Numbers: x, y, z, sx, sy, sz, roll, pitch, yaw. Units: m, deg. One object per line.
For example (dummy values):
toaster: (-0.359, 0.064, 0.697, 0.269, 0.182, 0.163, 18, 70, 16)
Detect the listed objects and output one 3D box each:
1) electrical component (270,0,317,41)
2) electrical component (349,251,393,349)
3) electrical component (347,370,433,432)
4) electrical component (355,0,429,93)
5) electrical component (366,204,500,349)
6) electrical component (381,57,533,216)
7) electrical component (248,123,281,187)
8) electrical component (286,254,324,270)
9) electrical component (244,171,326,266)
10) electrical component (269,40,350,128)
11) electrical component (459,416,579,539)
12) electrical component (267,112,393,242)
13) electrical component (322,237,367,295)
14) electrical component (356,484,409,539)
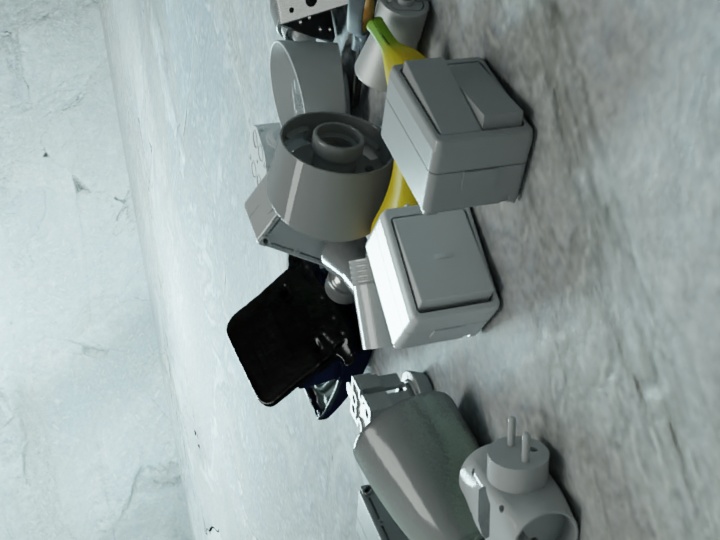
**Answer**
electrical component: (-0.054, -0.220, 0.961, 0.043, 0.043, 0.062, 109, 147, -57)
electrical component: (0.017, 0.019, 0.847, 0.043, 0.043, 0.081, 170, 91, -73)
electrical component: (0.026, 0.105, 0.839, 0.066, 0.055, 0.048, -121, 28, -52)
electrical component: (0.024, -0.161, 0.741, 0.065, 0.044, 0.044, 107, 150, -46)
electrical component: (0.046, -0.005, 0.709, 0.061, 0.062, 0.096, 117, 141, -63)
electrical component: (0.054, -0.088, 0.641, 0.061, 0.062, 0.096, 98, 157, -43)
electrical component: (-0.079, -0.112, 1.083, 0.080, 0.051, 0.080, 171, 90, -73)
electrical component: (-0.056, -0.020, 1.063, 0.045, 0.045, 0.055, 142, 118, -71)
electrical component: (-0.044, -0.050, 0.936, 0.061, 0.096, 0.061, -50, 42, 25)
electrical component: (-0.042, -0.146, 0.911, 0.099, 0.064, 0.099, 175, 90, -85)
electrical component: (0.095, 0.127, 0.647, 0.077, 0.043, 0.079, -131, 35, -61)
electrical component: (-0.021, -0.077, 0.834, 0.099, 0.099, 0.064, -117, 30, -45)
electrical component: (0.000, 0.000, 0.900, 0.065, 0.044, 0.044, -129, 34, -51)
electrical component: (0.036, 0.209, 0.848, 0.096, 0.062, 0.061, -120, 27, -51)
